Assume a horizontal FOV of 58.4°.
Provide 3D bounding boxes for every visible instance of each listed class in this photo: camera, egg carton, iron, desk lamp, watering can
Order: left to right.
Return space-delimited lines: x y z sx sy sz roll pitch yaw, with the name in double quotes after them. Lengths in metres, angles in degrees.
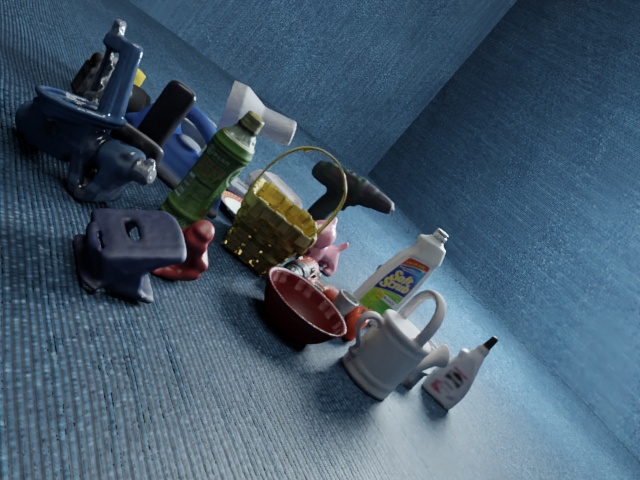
-0.397 -0.294 1.132 0.137 0.100 0.142 28 19 -45 "camera"
-0.245 -0.177 1.092 0.258 0.141 0.119 44 13 13 "iron"
-0.167 -0.221 1.297 0.204 0.213 0.118 37 13 -17 "desk lamp"
-0.112 -0.109 1.406 0.150 0.069 0.107 45 13 16 "egg carton"
0.141 0.165 0.953 0.174 0.194 0.100 29 18 -43 "watering can"

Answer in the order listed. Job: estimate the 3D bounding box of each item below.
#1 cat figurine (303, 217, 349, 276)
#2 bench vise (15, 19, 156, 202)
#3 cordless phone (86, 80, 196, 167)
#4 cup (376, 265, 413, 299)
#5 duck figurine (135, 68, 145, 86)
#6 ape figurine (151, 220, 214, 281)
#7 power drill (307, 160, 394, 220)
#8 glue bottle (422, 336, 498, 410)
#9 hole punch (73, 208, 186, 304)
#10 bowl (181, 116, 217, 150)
0.012 0.005 1.281 0.128 0.117 0.067 30 17 -39 "cat figurine"
-0.287 -0.174 0.788 0.208 0.219 0.121 39 13 -9 "bench vise"
-0.297 -0.198 0.917 0.148 0.185 0.094 35 14 -24 "cordless phone"
0.146 0.120 1.336 0.092 0.095 0.117 28 18 -44 "cup"
-0.415 -0.336 1.250 0.105 0.086 0.077 32 16 -34 "duck figurine"
-0.179 0.010 0.777 0.078 0.092 0.076 39 13 -7 "ape figurine"
0.046 -0.085 1.471 0.229 0.208 0.076 43 13 10 "power drill"
0.285 0.252 1.129 0.078 0.173 0.037 43 13 7 "glue bottle"
-0.222 0.007 0.669 0.101 0.091 0.108 29 17 -42 "hole punch"
-0.310 -0.261 1.330 0.168 0.074 0.167 39 13 -10 "bowl"
